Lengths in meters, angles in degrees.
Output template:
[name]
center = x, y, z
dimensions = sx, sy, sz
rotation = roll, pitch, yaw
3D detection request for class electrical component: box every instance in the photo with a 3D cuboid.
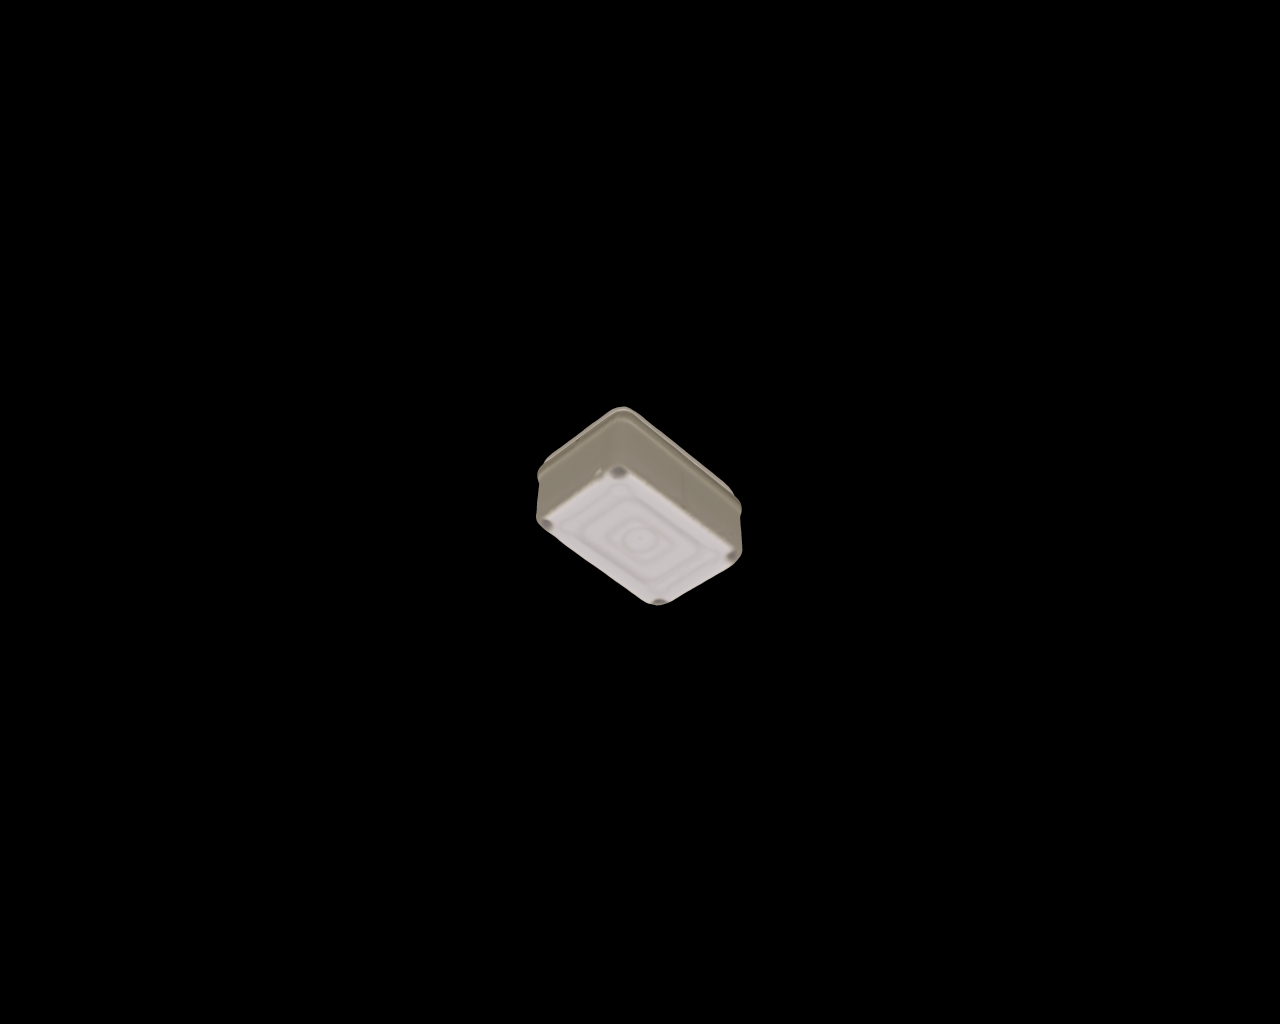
[electrical component]
center = 0.001, -0.003, 0.650
dimensions = 0.078, 0.057, 0.113
rotation = -33, -54, 29
